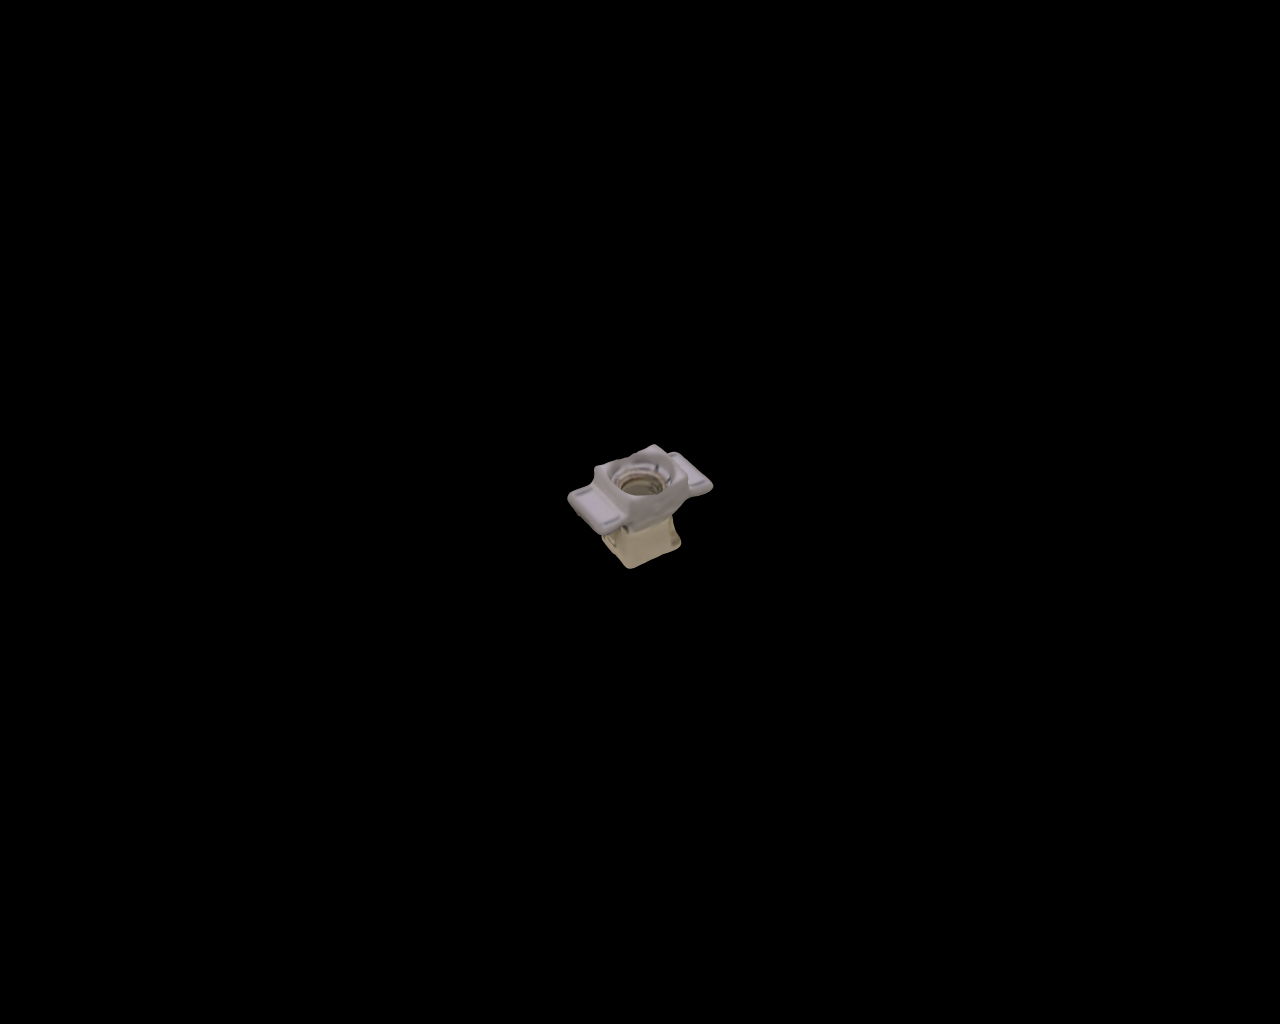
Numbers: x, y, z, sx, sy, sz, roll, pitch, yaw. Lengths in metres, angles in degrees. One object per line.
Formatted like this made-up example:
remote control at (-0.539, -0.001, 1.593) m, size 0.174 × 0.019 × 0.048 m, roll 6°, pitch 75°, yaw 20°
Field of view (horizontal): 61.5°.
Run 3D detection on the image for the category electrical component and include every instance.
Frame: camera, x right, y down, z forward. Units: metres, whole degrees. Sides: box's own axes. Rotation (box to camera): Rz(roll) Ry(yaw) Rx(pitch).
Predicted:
electrical component at (0.001, -0.003, 0.650) m, size 0.081 × 0.063 × 0.042 m, roll -22°, pitch 45°, yaw -23°
